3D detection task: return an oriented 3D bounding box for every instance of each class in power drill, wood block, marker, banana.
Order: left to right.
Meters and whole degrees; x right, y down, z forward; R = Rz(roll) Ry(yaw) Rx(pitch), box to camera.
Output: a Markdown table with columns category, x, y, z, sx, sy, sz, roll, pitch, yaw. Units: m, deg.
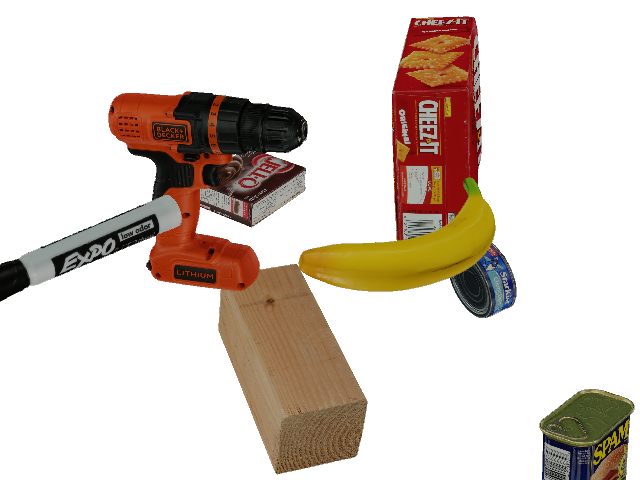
| category | x | y | z | sx | sy | sz | roll | pitch | yaw |
| --- | --- | --- | --- | --- | --- | --- | --- | --- | --- |
| marker | -0.129 | 0.005 | 0.568 | 0.120 | 0.020 | 0.020 | -25 | 14 | -32 |
| power drill | -0.099 | -0.047 | 0.988 | 0.184 | 0.188 | 0.057 | 7 | 30 | 16 |
| wood block | -0.034 | 0.129 | 1.114 | 0.090 | 0.090 | 0.206 | -9 | 42 | -19 |
| banana | 0.074 | 0.006 | 0.815 | 0.197 | 0.037 | 0.070 | -22 | 45 | -38 |

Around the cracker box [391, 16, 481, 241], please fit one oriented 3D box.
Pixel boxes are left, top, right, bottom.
| category | x | y | z | sx | sy | sz | roll | pitch | yaw |
| --- | --- | --- | --- | --- | --- | --- | --- | --- | --- |
| cracker box | 0.111 | -0.097 | 0.977 | 0.072 | 0.164 | 0.213 | 0 | 27 | 10 |

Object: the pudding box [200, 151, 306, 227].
| category | x | y | z | sx | sy | sz | roll | pitch | yaw |
| --- | --- | --- | --- | --- | --- | --- | --- | --- | --- |
| pudding box | -0.085 | -0.066 | 1.298 | 0.090 | 0.039 | 0.113 | 21 | 40 | 29 |

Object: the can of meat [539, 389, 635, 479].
| category | x | y | z | sx | sy | sz | roll | pitch | yaw |
| --- | --- | --- | --- | --- | --- | --- | --- | --- | --- |
| can of meat | 0.247 | 0.199 | 0.992 | 0.058 | 0.084 | 0.101 | 14 | 25 | 39 |

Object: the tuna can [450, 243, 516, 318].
| category | x | y | z | sx | sy | sz | roll | pitch | yaw |
| --- | --- | --- | --- | --- | --- | --- | --- | --- | --- |
| tuna can | 0.179 | 0.042 | 1.190 | 0.033 | 0.086 | 0.086 | -23 | 8 | -20 |
